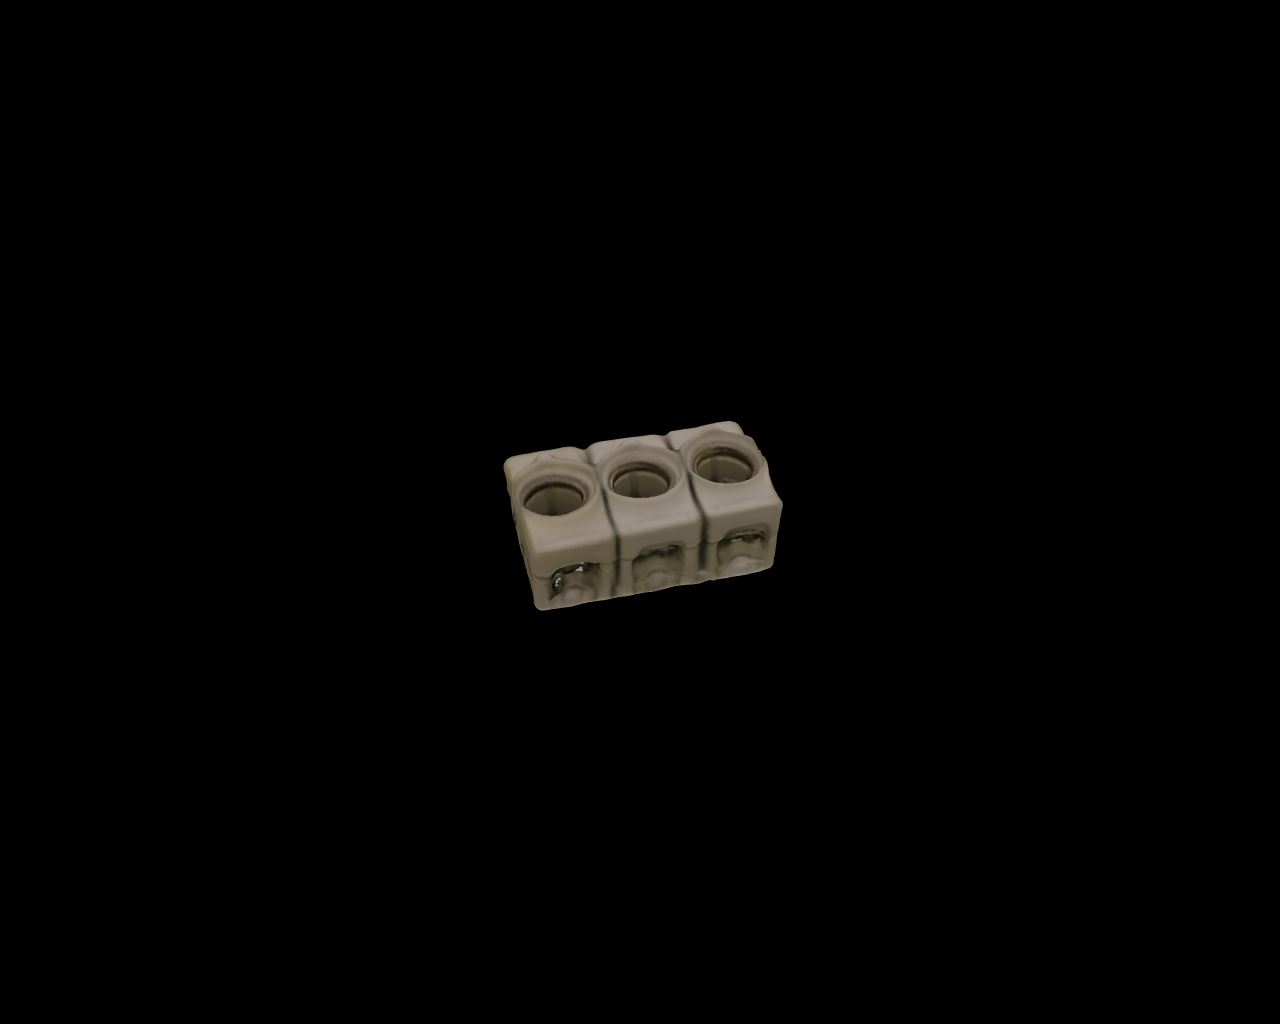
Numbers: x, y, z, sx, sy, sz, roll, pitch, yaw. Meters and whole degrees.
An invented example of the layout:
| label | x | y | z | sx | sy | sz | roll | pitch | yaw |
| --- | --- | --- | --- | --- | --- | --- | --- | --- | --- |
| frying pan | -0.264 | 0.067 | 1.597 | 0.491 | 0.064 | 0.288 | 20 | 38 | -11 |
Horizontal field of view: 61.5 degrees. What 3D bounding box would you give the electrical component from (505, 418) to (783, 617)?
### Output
| label | x | y | z | sx | sy | sz | roll | pitch | yaw |
| --- | --- | --- | --- | --- | --- | --- | --- | --- | --- |
| electrical component | 0.001 | -0.003 | 0.650 | 0.150 | 0.061 | 0.090 | -10 | 43 | -11 |
